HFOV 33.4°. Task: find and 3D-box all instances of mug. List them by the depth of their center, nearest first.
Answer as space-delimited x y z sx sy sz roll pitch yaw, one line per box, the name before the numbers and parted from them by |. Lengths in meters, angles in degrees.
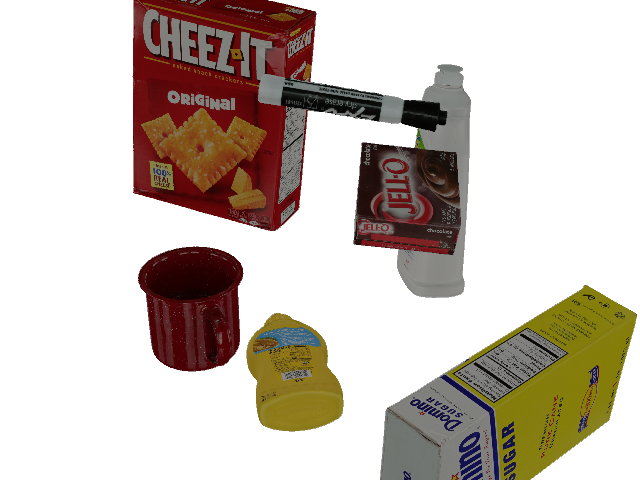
mug | -0.108 0.069 0.953 0.093 0.081 0.117 -18 35 -27

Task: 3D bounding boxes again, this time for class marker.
marker | 0.021 -0.088 0.683 0.121 0.020 0.020 10 0 3

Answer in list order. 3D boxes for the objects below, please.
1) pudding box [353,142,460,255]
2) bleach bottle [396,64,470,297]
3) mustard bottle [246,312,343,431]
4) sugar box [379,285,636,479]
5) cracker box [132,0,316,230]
pudding box | 0.077 -0.039 0.955 0.090 0.039 0.113 7 39 -1
bleach bottle | 0.134 -0.069 1.195 0.068 0.251 0.102 -1 24 -12
mustard bottle | -0.037 0.143 1.253 0.096 0.058 0.192 -7 30 -8
sugar box | 0.111 0.103 0.626 0.175 0.093 0.048 -28 45 -35
cracker box | -0.099 -0.129 1.040 0.164 0.214 0.072 16 33 17
